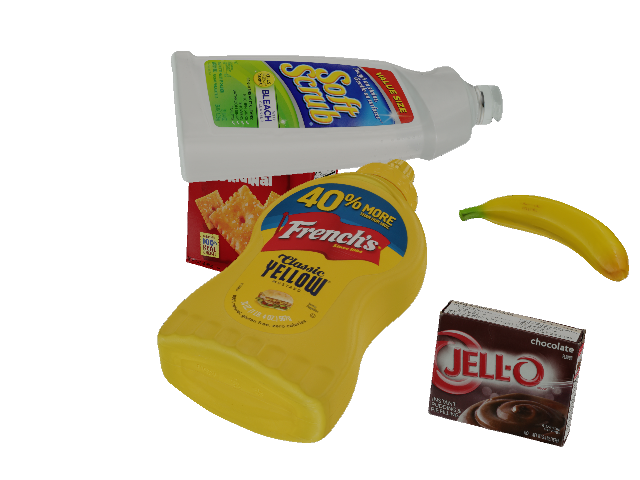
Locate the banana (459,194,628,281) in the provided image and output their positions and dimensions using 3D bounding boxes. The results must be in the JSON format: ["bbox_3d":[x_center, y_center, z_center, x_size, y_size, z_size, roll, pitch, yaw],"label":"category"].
[{"bbox_3d":[0.227,-0.008,1.025,0.069,0.037,0.198,-39,37,-24],"label":"banana"}]

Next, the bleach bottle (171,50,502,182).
[{"bbox_3d":[0.014,-0.103,0.828,0.250,0.102,0.068,-5,-30,-6],"label":"bleach bottle"}]

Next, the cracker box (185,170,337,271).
[{"bbox_3d":[-0.068,-0.061,1.219,0.164,0.214,0.072,16,24,25],"label":"cracker box"}]

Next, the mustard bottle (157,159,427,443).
[{"bbox_3d":[0.003,0.016,0.571,0.096,0.058,0.191,18,46,22],"label":"mustard bottle"}]

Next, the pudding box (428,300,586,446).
[{"bbox_3d":[0.146,0.103,0.843,0.114,0.090,0.039,11,21,18],"label":"pudding box"}]
